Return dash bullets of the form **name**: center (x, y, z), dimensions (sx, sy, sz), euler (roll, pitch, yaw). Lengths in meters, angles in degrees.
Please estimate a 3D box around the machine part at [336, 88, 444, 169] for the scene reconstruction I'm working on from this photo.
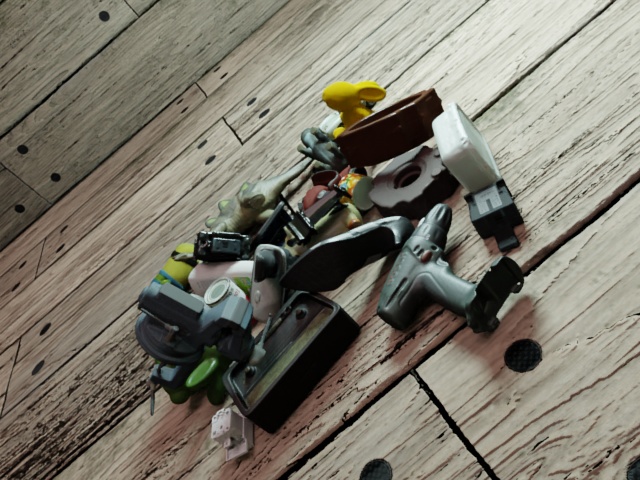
- **machine part**: center (0.153, -0.232, 1.131), dimensions (0.202, 0.087, 0.201), euler (-15, 19, 35)

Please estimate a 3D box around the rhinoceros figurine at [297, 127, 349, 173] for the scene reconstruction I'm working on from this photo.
- **rhinoceros figurine**: center (0.009, -0.223, 1.308), dimensions (0.073, 0.112, 0.190), euler (-58, 42, 19)

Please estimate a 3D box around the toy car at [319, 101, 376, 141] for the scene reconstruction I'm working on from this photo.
- **toy car**: center (0.075, -0.339, 1.423), dimensions (0.202, 0.056, 0.074), euler (-49, 33, -11)

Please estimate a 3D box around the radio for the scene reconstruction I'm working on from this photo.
- **radio**: center (-0.053, 0.193, 0.907), dimensions (0.229, 0.073, 0.131), euler (-47, 33, -10)

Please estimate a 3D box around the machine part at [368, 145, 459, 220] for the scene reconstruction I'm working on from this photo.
- **machine part**: center (0.178, -0.110, 1.044), dimensions (0.179, 0.056, 0.179), euler (-29, 34, 21)

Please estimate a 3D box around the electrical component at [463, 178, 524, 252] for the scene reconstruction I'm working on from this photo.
- **electrical component**: center (0.280, -0.037, 0.859), dimensions (0.075, 0.047, 0.119), euler (-25, 34, 25)

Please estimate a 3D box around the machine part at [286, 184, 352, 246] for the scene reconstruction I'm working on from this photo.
- **machine part**: center (-0.003, -0.053, 1.036), dimensions (0.139, 0.039, 0.084), euler (-40, 35, 4)

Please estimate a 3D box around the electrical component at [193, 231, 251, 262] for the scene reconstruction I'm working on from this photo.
- **electrical component**: center (-0.213, 0.018, 1.165), dimensions (0.134, 0.115, 0.058), euler (155, 117, -71)

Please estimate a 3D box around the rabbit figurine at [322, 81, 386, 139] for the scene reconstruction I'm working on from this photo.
- **rabbit figurine**: center (0.084, -0.305, 1.267), dimensions (0.162, 0.173, 0.122), euler (-39, 28, 13)

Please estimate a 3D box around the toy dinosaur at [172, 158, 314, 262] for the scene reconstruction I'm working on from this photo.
- **toy dinosaur**: center (-0.165, -0.087, 1.335), dimensions (0.471, 0.105, 0.199), euler (-34, 27, -9)

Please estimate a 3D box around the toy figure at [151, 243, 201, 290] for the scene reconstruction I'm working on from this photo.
- **toy figure**: center (-0.363, 0.089, 1.342), dimensions (0.180, 0.089, 0.082), euler (-47, 37, -14)

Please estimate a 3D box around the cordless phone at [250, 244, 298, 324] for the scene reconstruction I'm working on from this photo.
- **cordless phone**: center (-0.094, 0.083, 0.958), dimensions (0.184, 0.089, 0.146), euler (-20, -64, -87)

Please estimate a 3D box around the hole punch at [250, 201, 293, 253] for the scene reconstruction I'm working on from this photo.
- **hole punch**: center (-0.090, -0.012, 1.197), dimensions (0.142, 0.092, 0.116), euler (-59, 10, -16)

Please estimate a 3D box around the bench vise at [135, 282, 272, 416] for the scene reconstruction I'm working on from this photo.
- **bench vise**: center (-0.213, 0.175, 0.888), dimensions (0.240, 0.223, 0.129), euler (-55, 22, 28)

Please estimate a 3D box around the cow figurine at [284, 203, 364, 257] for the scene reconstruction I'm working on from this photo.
- **cow figurine**: center (-0.002, -0.003, 1.080), dimensions (0.195, 0.085, 0.127), euler (-35, 39, 14)

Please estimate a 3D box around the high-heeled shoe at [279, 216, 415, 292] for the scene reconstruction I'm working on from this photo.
- **high-heeled shoe**: center (0.050, 0.019, 0.956), dimensions (0.249, 0.086, 0.145), euler (-17, 12, 9)

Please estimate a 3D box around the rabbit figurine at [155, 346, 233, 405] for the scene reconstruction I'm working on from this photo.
- **rabbit figurine**: center (-0.223, 0.222, 1.007), dimensions (0.170, 0.121, 0.159), euler (-33, 40, 18)

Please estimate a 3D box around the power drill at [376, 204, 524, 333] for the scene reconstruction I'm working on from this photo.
- **power drill**: center (0.196, 0.044, 0.816), dimensions (0.208, 0.085, 0.232), euler (20, 70, 50)

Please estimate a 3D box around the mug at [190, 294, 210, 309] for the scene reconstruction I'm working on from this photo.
- **mug**: center (-0.248, 0.155, 1.126), dimensions (0.081, 0.107, 0.110), euler (-31, 35, 13)

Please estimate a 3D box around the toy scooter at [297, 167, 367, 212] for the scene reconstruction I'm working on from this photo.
- **toy scooter**: center (0.010, -0.106, 1.188), dimensions (0.135, 0.075, 0.184), euler (9, 47, 45)
